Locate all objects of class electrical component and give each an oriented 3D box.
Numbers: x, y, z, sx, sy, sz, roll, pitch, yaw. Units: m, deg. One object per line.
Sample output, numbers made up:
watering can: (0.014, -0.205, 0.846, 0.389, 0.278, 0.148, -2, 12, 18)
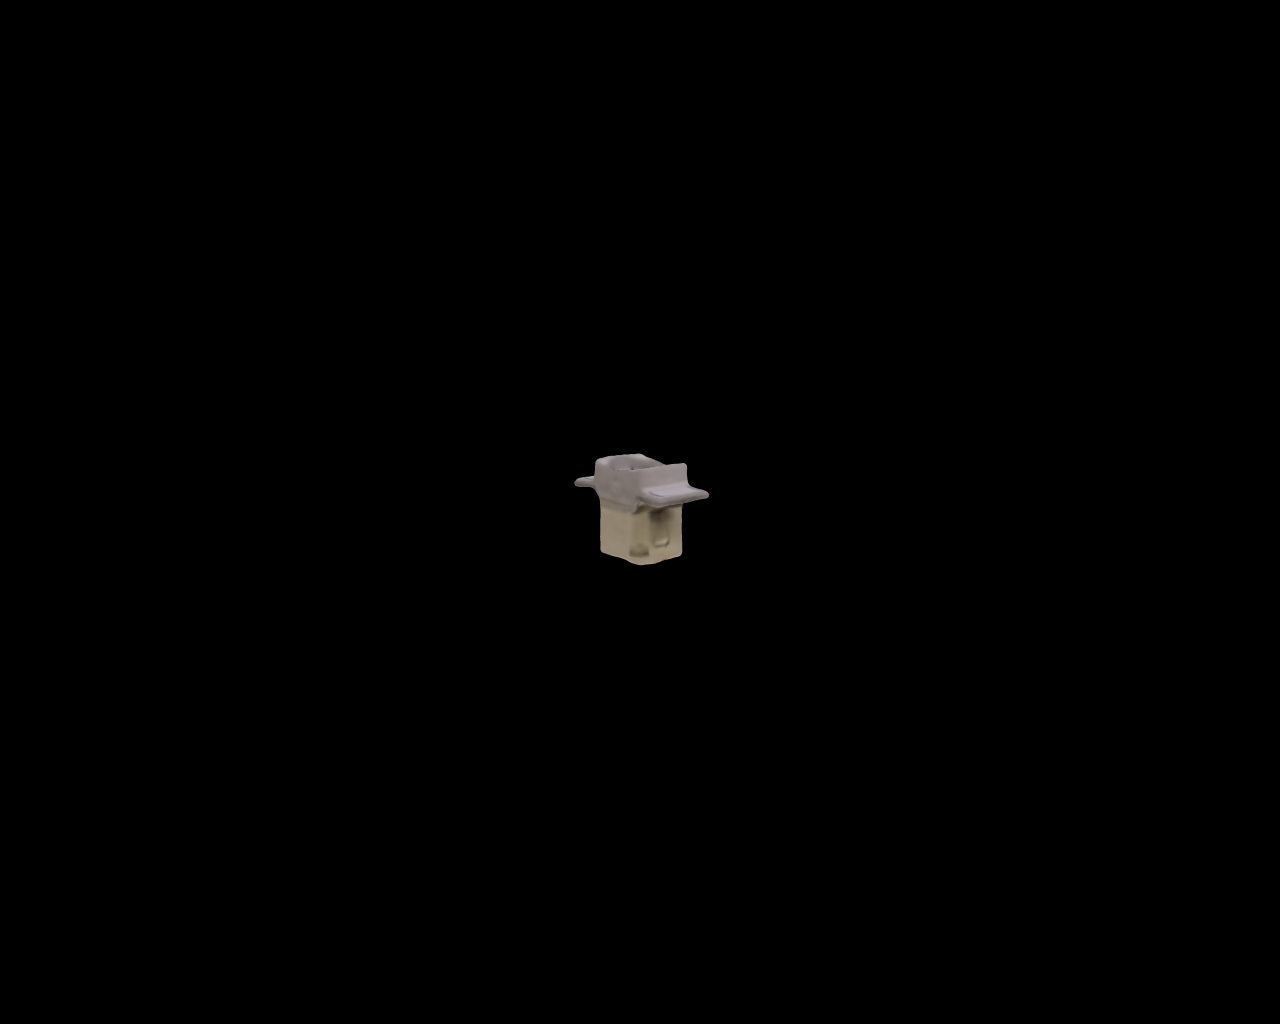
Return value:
electrical component: (0.001, -0.003, 0.650, 0.042, 0.063, 0.081, -11, 17, -38)
